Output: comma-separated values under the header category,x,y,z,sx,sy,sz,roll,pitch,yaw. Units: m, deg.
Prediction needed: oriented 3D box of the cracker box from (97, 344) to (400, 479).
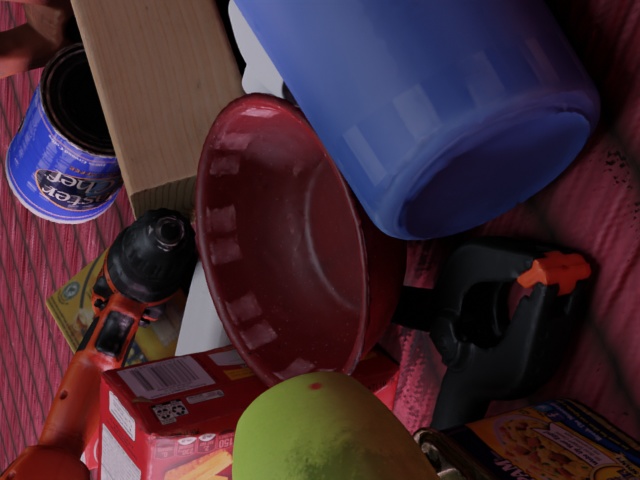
category,x,y,z,sx,sy,sz,roll,pitch,yaw
cracker box,-0.047,0.167,0.643,0.072,0.163,0.214,38,128,48

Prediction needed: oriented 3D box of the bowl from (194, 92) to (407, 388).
category,x,y,z,sx,sy,sz,roll,pitch,yaw
bowl,-0.004,0.001,0.561,0.162,0.055,0.162,24,120,51

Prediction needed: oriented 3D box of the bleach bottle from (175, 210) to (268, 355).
category,x,y,z,sx,sy,sz,roll,pitch,yaw
bleach bottle,-0.037,0.050,0.680,0.068,0.102,0.251,38,121,47

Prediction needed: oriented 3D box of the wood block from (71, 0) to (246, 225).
category,x,y,z,sx,sy,sz,roll,pitch,yaw
wood block,-0.109,-0.119,0.720,0.090,0.090,0.206,104,148,-71

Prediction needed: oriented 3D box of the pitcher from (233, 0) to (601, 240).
category,x,y,z,sx,sy,sz,roll,pitch,yaw
pitcher,0.023,-0.120,0.498,0.145,0.148,0.243,-44,62,35

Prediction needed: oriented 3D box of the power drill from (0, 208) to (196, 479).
category,x,y,z,sx,sy,sz,roll,pitch,yaw
power drill,-0.137,0.079,0.674,0.187,0.057,0.185,-68,9,-22

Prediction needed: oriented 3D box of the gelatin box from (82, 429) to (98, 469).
category,x,y,z,sx,sy,sz,roll,pitch,yaw
gelatin box,-0.185,0.156,0.966,0.030,0.073,0.089,17,112,57

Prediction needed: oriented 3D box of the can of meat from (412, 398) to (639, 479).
category,x,y,z,sx,sy,sz,roll,pitch,yaw
can of meat,0.099,0.115,0.461,0.102,0.083,0.057,37,129,50

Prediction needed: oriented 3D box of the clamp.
category,x,y,z,sx,sy,sz,roll,pitch,yaw
clamp,0.070,0.042,0.537,0.120,0.039,0.172,59,142,24

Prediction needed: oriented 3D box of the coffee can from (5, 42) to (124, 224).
category,x,y,z,sx,sy,sz,roll,pitch,yaw
coffee can,-0.197,-0.086,0.888,0.141,0.102,0.103,-39,64,56
